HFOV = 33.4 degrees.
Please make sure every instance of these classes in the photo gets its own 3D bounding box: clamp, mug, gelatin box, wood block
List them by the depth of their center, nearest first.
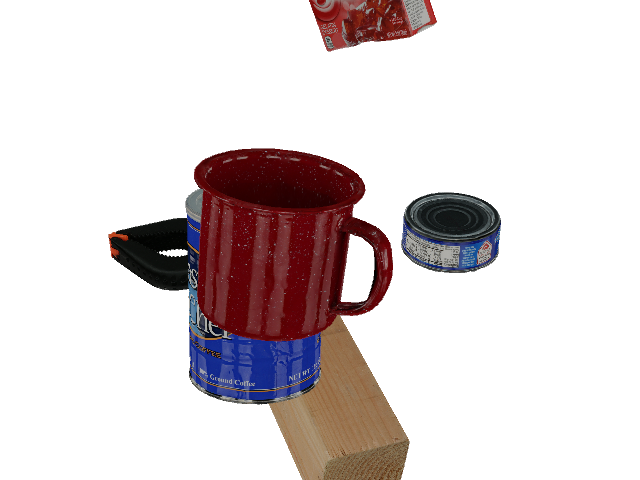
[{"bbox_3d":[-0.015,0.006,0.586,0.117,0.081,0.093,16,25,20],"label":"mug"},{"bbox_3d":[0.027,-0.168,0.706,0.030,0.073,0.089,-33,22,-33],"label":"gelatin box"},{"bbox_3d":[-0.104,0.023,1.028,0.210,0.036,0.164,3,38,2],"label":"clamp"},{"bbox_3d":[0.005,0.168,1.116,0.090,0.090,0.206,-10,43,-20],"label":"wood block"}]

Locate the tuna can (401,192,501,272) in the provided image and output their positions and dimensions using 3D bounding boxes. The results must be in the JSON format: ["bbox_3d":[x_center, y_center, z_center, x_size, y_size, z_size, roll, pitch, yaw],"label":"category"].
[{"bbox_3d":[0.114,-0.008,0.933,0.086,0.034,0.086,0,31,0],"label":"tuna can"}]

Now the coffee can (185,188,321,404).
[{"bbox_3d":[-0.048,0.036,0.798,0.103,0.140,0.103,1,20,-1],"label":"coffee can"}]
